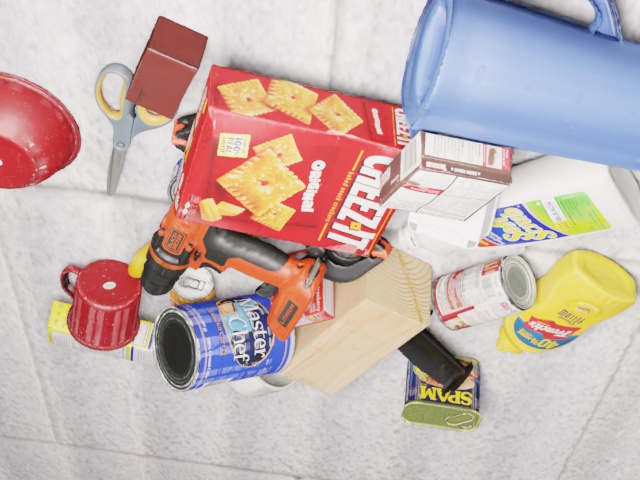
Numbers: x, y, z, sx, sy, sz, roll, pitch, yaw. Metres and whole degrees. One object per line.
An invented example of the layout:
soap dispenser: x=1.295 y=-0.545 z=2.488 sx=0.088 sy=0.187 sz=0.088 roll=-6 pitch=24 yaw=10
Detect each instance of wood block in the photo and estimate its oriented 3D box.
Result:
wood block: x=0.039 y=0.097 z=1.294 sx=0.090 sy=0.090 sz=0.206 roll=24 pitch=139 yaw=-21

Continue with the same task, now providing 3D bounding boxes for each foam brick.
foam brick: x=-0.149 y=-0.166 z=1.031 sx=0.053 sy=0.051 sz=0.078 roll=23 pitch=139 yaw=-15

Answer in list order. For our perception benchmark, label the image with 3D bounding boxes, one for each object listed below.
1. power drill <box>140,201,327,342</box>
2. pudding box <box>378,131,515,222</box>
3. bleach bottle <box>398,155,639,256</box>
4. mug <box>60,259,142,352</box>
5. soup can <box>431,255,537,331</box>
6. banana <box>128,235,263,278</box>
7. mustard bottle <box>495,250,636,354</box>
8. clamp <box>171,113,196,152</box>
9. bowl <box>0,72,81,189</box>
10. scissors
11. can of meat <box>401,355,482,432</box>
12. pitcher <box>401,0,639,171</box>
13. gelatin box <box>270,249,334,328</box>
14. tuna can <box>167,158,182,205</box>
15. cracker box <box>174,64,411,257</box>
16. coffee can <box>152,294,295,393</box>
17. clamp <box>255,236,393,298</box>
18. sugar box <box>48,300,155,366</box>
power drill: x=-0.101 y=0.036 z=1.181 sx=0.187 sy=0.057 sz=0.185 roll=29 pitch=136 yaw=-4
pudding box: x=0.112 y=-0.055 z=0.967 sx=0.090 sy=0.039 sz=0.114 roll=9 pitch=163 yaw=-13
bleach bottle: x=0.201 y=-0.028 z=1.131 sx=0.251 sy=0.068 sz=0.102 roll=-17 pitch=134 yaw=32
mug: x=-0.276 y=0.072 z=1.333 sx=0.117 sy=0.093 sz=0.082 roll=34 pitch=138 yaw=14
soup can: x=0.188 y=0.061 z=1.229 sx=0.102 sy=0.068 sz=0.068 roll=-22 pitch=133 yaw=41
banana: x=-0.148 y=0.015 z=1.264 sx=0.198 sy=0.037 sz=0.069 roll=-4 pitch=130 yaw=17
mustard bottle: x=0.273 y=0.086 z=1.261 sx=0.096 sy=0.058 sz=0.192 roll=24 pitch=140 yaw=-20
clamp: x=-0.045 y=-0.102 z=1.103 sx=0.209 sy=0.036 sz=0.165 roll=13 pitch=140 yaw=-12
bowl: x=-0.342 y=-0.104 z=1.142 sx=0.162 sy=0.055 sz=0.162 roll=5 pitch=142 yaw=4
scissors: x=-0.193 y=-0.108 z=1.140 sx=0.096 sy=0.016 sz=0.202 roll=6 pitch=142 yaw=3
can of meat: x=0.161 y=0.198 z=1.402 sx=0.102 sy=0.084 sz=0.057 roll=9 pitch=142 yaw=0
pitcher: x=0.203 y=-0.146 z=0.940 sx=0.242 sy=0.145 sz=0.149 roll=12 pitch=161 yaw=-10
gelatin box: x=-0.022 y=0.056 z=1.253 sx=0.073 sy=0.089 sz=0.030 roll=-15 pitch=151 yaw=27
tuna can: x=-0.123 y=-0.057 z=1.176 sx=0.086 sy=0.033 sz=0.086 roll=5 pitch=142 yaw=4
cracker box: x=-0.024 y=-0.072 z=1.053 sx=0.213 sy=0.072 sz=0.164 roll=12 pitch=139 yaw=-13
coffee can: x=-0.115 y=0.121 z=1.280 sx=0.140 sy=0.103 sz=0.103 roll=-6 pitch=155 yaw=-38
clamp: x=-0.008 y=0.001 z=1.195 sx=0.172 sy=0.039 sz=0.120 roll=-9 pitch=116 yaw=18
sugar box: x=-0.268 y=0.127 z=1.411 sx=0.176 sy=0.048 sz=0.093 roll=11 pitch=161 yaw=-8
